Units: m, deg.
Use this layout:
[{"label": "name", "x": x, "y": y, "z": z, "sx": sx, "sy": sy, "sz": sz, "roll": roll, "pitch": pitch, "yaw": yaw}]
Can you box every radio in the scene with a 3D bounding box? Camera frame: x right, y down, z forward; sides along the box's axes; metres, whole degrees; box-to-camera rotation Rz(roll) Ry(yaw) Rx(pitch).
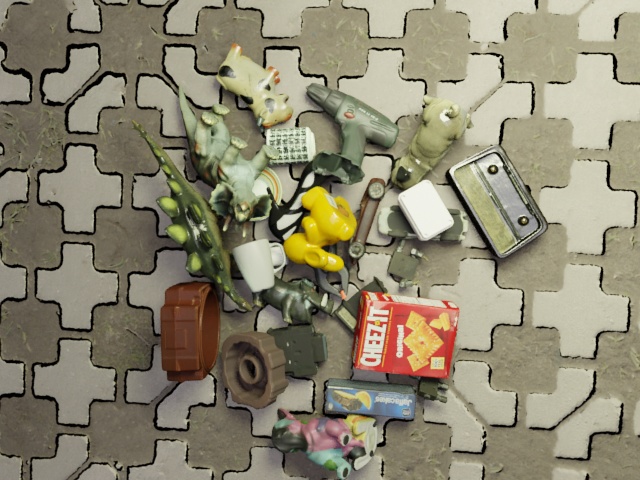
[{"label": "radio", "x": 0.389, "y": -0.086, "z": 1.184, "sx": 0.131, "sy": 0.073, "sz": 0.229, "roll": -30, "pitch": 90, "yaw": 5}]

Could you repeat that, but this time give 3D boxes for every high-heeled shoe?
[{"label": "high-heeled shoe", "x": -0.011, "y": -0.096, "z": 1.220, "sx": 0.249, "sy": 0.086, "sz": 0.145, "roll": -25, "pitch": 112, "yaw": -4}]

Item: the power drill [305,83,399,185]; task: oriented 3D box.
[{"label": "power drill", "x": 0.048, "y": -0.229, "z": 1.169, "sx": 0.232, "sy": 0.086, "sz": 0.207, "roll": 23, "pitch": 52, "yaw": -4}]

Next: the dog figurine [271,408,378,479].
[{"label": "dog figurine", "x": -0.002, "y": 0.442, "z": 1.224, "sx": 0.219, "sy": 0.191, "sz": 0.108, "roll": 5, "pitch": 97, "yaw": 38}]

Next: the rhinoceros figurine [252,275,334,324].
[{"label": "rhinoceros figurine", "x": -0.063, "y": 0.134, "z": 1.230, "sx": 0.190, "sy": 0.073, "sz": 0.112, "roll": 21, "pitch": 80, "yaw": 7}]

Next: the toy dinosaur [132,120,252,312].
[{"label": "toy dinosaur", "x": -0.274, "y": -0.041, "z": 1.173, "sx": 0.105, "sy": 0.198, "sz": 0.471, "roll": -31, "pitch": 91, "yaw": 1}]

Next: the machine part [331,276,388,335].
[{"label": "machine part", "x": 0.098, "y": 0.147, "z": 1.233, "sx": 0.084, "sy": 0.039, "sz": 0.139, "roll": 44, "pitch": 96, "yaw": 10}]

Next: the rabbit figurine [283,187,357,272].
[{"label": "rabbit figurine", "x": -0.002, "y": -0.004, "z": 1.171, "sx": 0.173, "sy": 0.121, "sz": 0.162, "roll": -38, "pitch": 62, "yaw": 21}]

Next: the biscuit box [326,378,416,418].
[{"label": "biscuit box", "x": 0.116, "y": 0.360, "z": 1.226, "sx": 0.203, "sy": 0.063, "sz": 0.059, "roll": 4, "pitch": 94, "yaw": 4}]

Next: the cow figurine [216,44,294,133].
[{"label": "cow figurine", "x": -0.145, "y": -0.332, "z": 1.210, "sx": 0.195, "sy": 0.085, "sz": 0.127, "roll": 34, "pitch": 88, "yaw": 0}]

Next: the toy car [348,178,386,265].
[{"label": "toy car", "x": 0.099, "y": -0.042, "z": 1.200, "sx": 0.053, "sy": 0.089, "sz": 0.202, "roll": 20, "pitch": 95, "yaw": 3}]

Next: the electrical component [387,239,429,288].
[{"label": "electrical component", "x": 0.197, "y": 0.058, "z": 1.218, "sx": 0.078, "sy": 0.045, "sz": 0.102, "roll": 25, "pitch": 94, "yaw": 1}]

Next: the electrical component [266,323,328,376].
[{"label": "electrical component", "x": -0.050, "y": 0.252, "z": 1.237, "sx": 0.134, "sy": 0.058, "sz": 0.114, "roll": -8, "pitch": 94, "yaw": 5}]

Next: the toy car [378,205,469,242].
[{"label": "toy car", "x": 0.232, "y": -0.037, "z": 1.208, "sx": 0.202, "sy": 0.056, "sz": 0.073, "roll": 4, "pitch": 86, "yaw": 3}]

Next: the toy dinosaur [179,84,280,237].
[{"label": "toy dinosaur", "x": -0.224, "y": -0.173, "z": 1.192, "sx": 0.405, "sy": 0.131, "sz": 0.192, "roll": 46, "pitch": 120, "yaw": 32}]

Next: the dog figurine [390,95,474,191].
[{"label": "dog figurine", "x": 0.228, "y": -0.194, "z": 1.148, "sx": 0.121, "sy": 0.172, "sz": 0.190, "roll": 31, "pitch": 87, "yaw": 13}]

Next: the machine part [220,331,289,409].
[{"label": "machine part", "x": -0.150, "y": 0.289, "z": 1.212, "sx": 0.180, "sy": 0.056, "sz": 0.179, "roll": 3, "pitch": 95, "yaw": 36}]

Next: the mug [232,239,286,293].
[{"label": "mug", "x": -0.128, "y": 0.057, "z": 1.181, "sx": 0.110, "sy": 0.081, "sz": 0.107, "roll": -14, "pitch": 86, "yaw": -12}]

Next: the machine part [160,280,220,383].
[{"label": "machine part", "x": -0.279, "y": 0.195, "z": 1.179, "sx": 0.087, "sy": 0.201, "sz": 0.200, "roll": -1, "pitch": 92, "yaw": 0}]

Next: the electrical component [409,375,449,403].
[{"label": "electrical component", "x": 0.245, "y": 0.332, "z": 1.216, "sx": 0.094, "sy": 0.063, "sz": 0.021, "roll": 21, "pitch": 130, "yaw": 4}]
